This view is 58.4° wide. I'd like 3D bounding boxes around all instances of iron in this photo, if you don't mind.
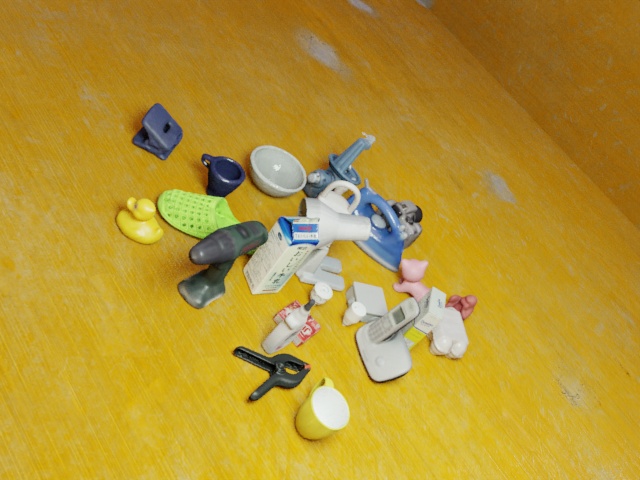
[{"bbox_3d":[0.166,-0.044,1.594,0.258,0.141,0.119,48,40,11],"label":"iron"}]

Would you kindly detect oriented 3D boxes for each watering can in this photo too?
[{"bbox_3d":[0.031,-0.087,1.488,0.101,0.193,0.172,15,45,-26],"label":"watering can"}]

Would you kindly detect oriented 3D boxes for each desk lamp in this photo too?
[{"bbox_3d":[0.013,0.005,1.370,0.204,0.213,0.118,16,44,-25],"label":"desk lamp"}]

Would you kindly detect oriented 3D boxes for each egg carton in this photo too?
[{"bbox_3d":[0.327,0.239,1.505,0.107,0.069,0.150,16,44,-26],"label":"egg carton"}]

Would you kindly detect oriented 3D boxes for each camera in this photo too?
[{"bbox_3d":[0.262,-0.062,1.717,0.137,0.100,0.143,-13,61,-44],"label":"camera"}]

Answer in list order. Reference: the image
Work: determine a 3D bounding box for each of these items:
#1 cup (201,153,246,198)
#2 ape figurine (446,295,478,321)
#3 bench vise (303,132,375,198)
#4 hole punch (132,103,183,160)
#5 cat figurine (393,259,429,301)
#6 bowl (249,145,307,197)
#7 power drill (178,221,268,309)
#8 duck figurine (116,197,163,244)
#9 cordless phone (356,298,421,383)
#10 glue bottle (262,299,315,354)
[{"bbox_3d":[-0.253,-0.151,1.407,0.118,0.094,0.092,35,39,-5],"label":"cup"},{"bbox_3d":[0.401,0.183,1.597,0.076,0.092,0.077,21,42,-21],"label":"ape figurine"},{"bbox_3d":[0.063,-0.196,1.597,0.121,0.219,0.208,41,39,2],"label":"bench vise"},{"bbox_3d":[-0.391,-0.271,1.417,0.101,0.091,0.108,28,40,-13],"label":"hole punch"},{"bbox_3d":[0.259,0.106,1.540,0.127,0.117,0.067,47,40,10],"label":"cat figurine"},{"bbox_3d":[-0.124,-0.172,1.543,0.168,0.074,0.167,21,42,-20],"label":"bowl"},{"bbox_3d":[-0.208,0.046,1.164,0.075,0.208,0.230,45,40,8],"label":"power drill"},{"bbox_3d":[-0.375,-0.048,1.220,0.104,0.086,0.078,37,39,-2],"label":"duck figurine"},{"bbox_3d":[0.173,0.227,1.305,0.094,0.185,0.147,3,51,-36],"label":"cordless phone"},{"bbox_3d":[-0.056,0.173,1.188,0.037,0.173,0.078,49,40,13],"label":"glue bottle"}]
